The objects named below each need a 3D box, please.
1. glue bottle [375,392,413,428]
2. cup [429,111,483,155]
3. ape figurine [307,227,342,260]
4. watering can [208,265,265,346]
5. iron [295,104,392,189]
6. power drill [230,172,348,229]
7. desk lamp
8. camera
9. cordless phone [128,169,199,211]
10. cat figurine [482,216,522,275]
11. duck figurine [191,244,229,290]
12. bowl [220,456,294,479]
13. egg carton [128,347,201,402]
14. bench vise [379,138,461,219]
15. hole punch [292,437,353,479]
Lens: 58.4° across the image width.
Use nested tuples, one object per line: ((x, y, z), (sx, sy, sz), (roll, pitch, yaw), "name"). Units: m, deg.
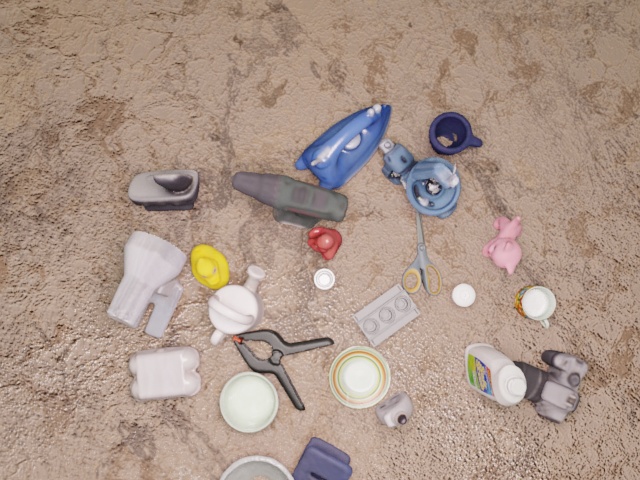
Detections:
((0.154, 0.347, 1.145), (0.078, 0.173, 0.037), (-30, 84, -3), "glue bottle")
((0.289, -0.218, 1.246), (0.117, 0.095, 0.092), (18, 84, 2), "cup")
((0.011, 0.004, 1.224), (0.076, 0.092, 0.078), (-15, 84, -1), "ape figurine")
((-0.171, 0.133, 1.159), (0.101, 0.194, 0.173), (9, 84, 2), "watering can")
((0.066, -0.222, 1.223), (0.258, 0.141, 0.118), (-45, 85, -4), "iron")
((-0.058, -0.080, 1.174), (0.229, 0.208, 0.076), (12, 84, 2), "power drill")
((-0.345, 0.095, 1.154), (0.118, 0.213, 0.203), (21, 84, 3), "desk lamp")
((0.463, 0.290, 1.186), (0.137, 0.101, 0.143), (24, 84, 3), "camera")
((-0.335, -0.118, 1.191), (0.147, 0.185, 0.094), (-6, 84, 0), "cordless phone")
((0.395, 0.008, 1.209), (0.067, 0.118, 0.128), (22, 84, 3), "cat figurine")
((-0.241, 0.056, 1.222), (0.077, 0.086, 0.104), (-32, 84, -3), "duck figurine")
((-0.126, 0.521, 1.176), (0.167, 0.075, 0.167), (0, 84, 0), "bowl")
((-0.326, 0.280, 1.206), (0.150, 0.069, 0.107), (-7, 84, -1), "egg carton")
((0.202, -0.128, 1.173), (0.207, 0.220, 0.121), (25, 84, 3), "bench vise")
((0.006, 0.477, 1.172), (0.108, 0.091, 0.101), (27, 85, 3), "hole punch")
